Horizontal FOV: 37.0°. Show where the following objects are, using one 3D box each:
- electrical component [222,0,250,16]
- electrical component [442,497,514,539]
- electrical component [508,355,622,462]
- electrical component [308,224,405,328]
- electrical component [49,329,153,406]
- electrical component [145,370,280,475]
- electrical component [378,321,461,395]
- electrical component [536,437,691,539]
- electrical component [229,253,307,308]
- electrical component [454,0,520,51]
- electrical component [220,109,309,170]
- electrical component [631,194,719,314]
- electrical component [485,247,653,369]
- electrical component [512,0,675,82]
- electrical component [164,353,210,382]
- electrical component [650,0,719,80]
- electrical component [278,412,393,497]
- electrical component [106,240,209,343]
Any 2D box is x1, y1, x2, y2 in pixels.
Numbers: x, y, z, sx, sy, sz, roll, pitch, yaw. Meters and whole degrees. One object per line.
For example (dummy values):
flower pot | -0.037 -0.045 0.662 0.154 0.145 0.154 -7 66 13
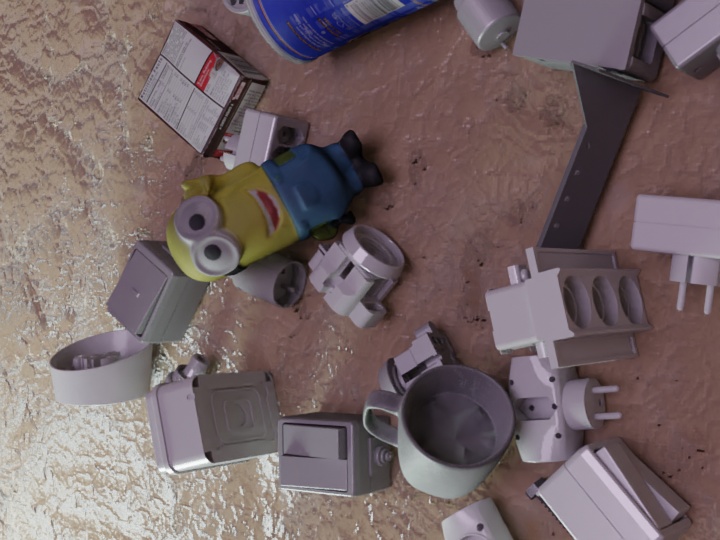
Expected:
electrical component | -0.089 -0.253 0.963 0.055 0.047 0.055 -1 88 36
electrical component | 0.086 0.227 0.825 0.079 0.044 0.077 -39 68 29
electrical component | 0.152 0.098 0.781 0.079 0.043 0.077 -9 83 35
electrical component | 0.000 0.000 0.886 0.078 0.058 0.057 51 119 26
electrical component | -0.249 0.096 1.042 0.099 0.099 0.064 2 96 36
electrical component | -0.126 0.132 0.939 0.057 0.113 0.078 -18 78 31
electrical component | 0.048 0.083 0.856 0.055 0.048 0.066 -34 69 22
electrical component | 0.183 0.168 0.746 0.061 0.062 0.096 -50 62 24
electrical component | -0.092 0.001 0.961 0.081 0.043 0.043 21 101 34
electrical component | 0.093 -0.206 0.835 0.040 0.040 0.078 -42 66 27
electrical component | -0.096 -0.101 0.964 0.076 0.047 0.083 19 100 35
electrical component | 0.230 -0.009 0.725 0.083 0.047 0.075 8 92 36
electrical component | 0.144 0.028 0.741 0.063 0.121 0.078 -17 79 37
electrical component | 0.176 -0.215 0.761 0.089 0.062 0.150 17 98 35
electrical component | -0.161 0.108 1.008 0.043 0.043 0.062 40 110 30
electrical component | 0.253 -0.154 0.713 0.083 0.047 0.075 -37 68 29
electrical component | -0.019 0.153 0.892 0.096 0.061 0.061 -2 87 36
electrical component | -0.191 0.015 1.021 0.062 0.061 0.096 38 110 30
